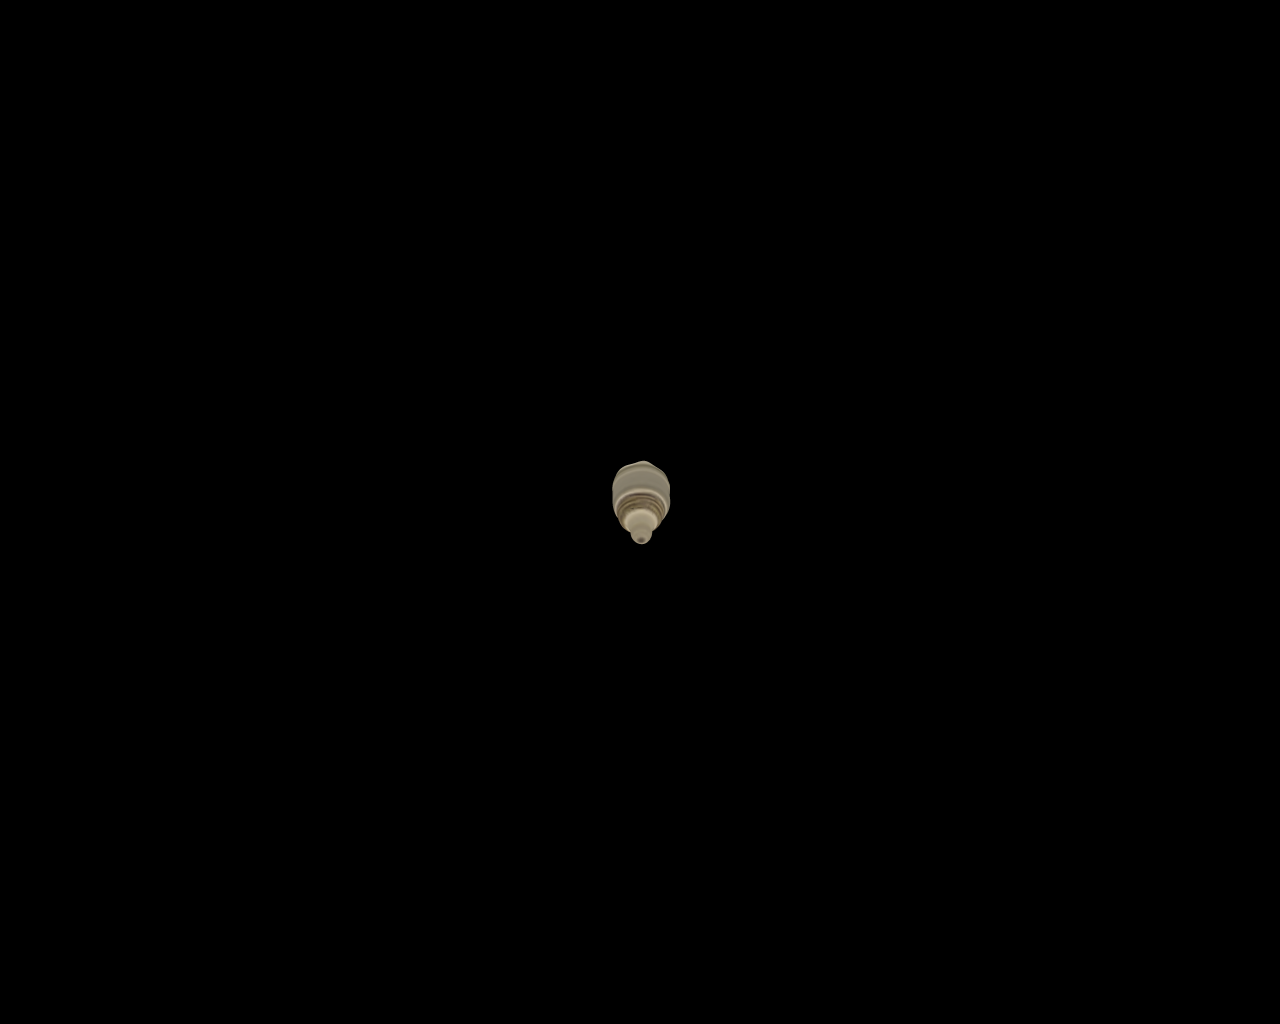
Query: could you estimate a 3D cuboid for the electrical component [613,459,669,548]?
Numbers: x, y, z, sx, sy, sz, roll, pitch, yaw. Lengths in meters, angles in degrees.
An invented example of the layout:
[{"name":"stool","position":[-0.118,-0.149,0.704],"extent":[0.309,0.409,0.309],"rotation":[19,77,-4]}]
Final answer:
[{"name":"electrical component","position":[0.001,-0.003,0.650],"extent":[0.035,0.035,0.061],"rotation":[0,40,0]}]
